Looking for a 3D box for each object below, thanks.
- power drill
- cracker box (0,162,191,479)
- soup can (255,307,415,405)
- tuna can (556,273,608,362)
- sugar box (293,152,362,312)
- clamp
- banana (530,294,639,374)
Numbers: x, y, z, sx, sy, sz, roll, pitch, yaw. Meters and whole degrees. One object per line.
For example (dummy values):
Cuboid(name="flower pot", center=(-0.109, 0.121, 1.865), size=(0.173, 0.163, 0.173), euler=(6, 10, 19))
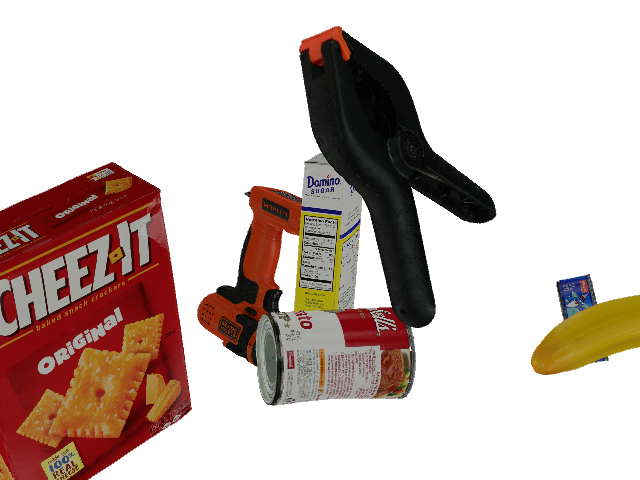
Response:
Cuboid(name="power drill", center=(-0.047, 0.047, 1.162), size=(0.185, 0.188, 0.057), euler=(27, 11, 38))
Cuboid(name="cracker box", center=(-0.184, 0.074, 0.787), size=(0.072, 0.214, 0.163), euler=(26, 42, 38))
Cuboid(name="soup can", center=(0.009, 0.084, 0.775), size=(0.102, 0.068, 0.069), euler=(-1, 0, -16))
Cuboid(name="tuna can", center=(0.253, 0.077, 1.032), size=(0.034, 0.086, 0.086), euler=(-12, -3, 13))
Cuboid(name="sugar box", center=(0.007, 0.010, 0.972), size=(0.048, 0.176, 0.093), euler=(4, 11, 12))
Cuboid(name="clamp", center=(0.038, -0.037, 0.608), size=(0.039, 0.171, 0.120), euler=(-22, 30, 37))
Cuboid(name="banana", center=(0.245, 0.066, 0.767), size=(0.197, 0.037, 0.069), euler=(-1, 33, -2))
